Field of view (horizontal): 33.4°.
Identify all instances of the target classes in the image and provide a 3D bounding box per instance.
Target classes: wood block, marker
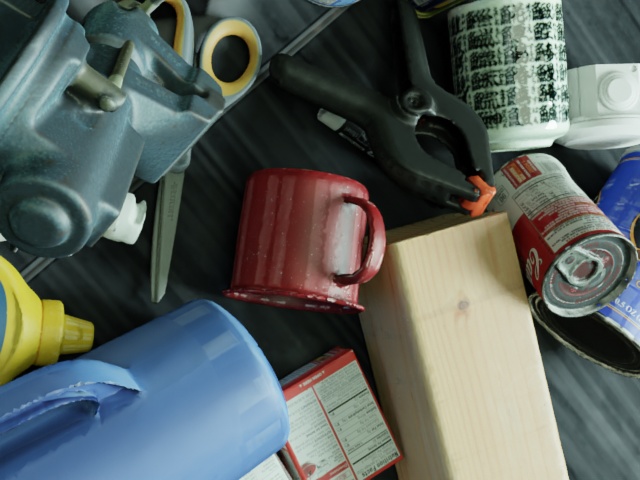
[{"bbox_3d":[0.094,0.091,0.733,0.090,0.090,0.206,-15,95,-21],"label":"wood block"},{"bbox_3d":[0.050,-0.059,0.755,0.121,0.020,0.020,34,77,-19],"label":"marker"}]

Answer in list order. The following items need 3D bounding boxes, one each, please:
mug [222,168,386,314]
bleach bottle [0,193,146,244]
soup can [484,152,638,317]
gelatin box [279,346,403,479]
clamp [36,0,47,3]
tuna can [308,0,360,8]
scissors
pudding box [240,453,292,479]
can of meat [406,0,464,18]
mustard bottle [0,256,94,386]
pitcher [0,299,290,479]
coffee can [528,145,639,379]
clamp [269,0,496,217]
[{"bbox_3d":[-0.004,0.001,0.683,0.093,0.117,0.081,14,79,-40],"label":"mug"},{"bbox_3d":[-0.222,-0.039,0.608,0.250,0.068,0.102,18,50,-22],"label":"bleach bottle"},{"bbox_3d":[0.160,-0.006,0.725,0.068,0.102,0.068,-11,130,-13],"label":"soup can"},{"bbox_3d":[0.005,0.129,0.729,0.073,0.030,0.089,-29,100,-21],"label":"gelatin box"},{"bbox_3d":[-0.225,-0.186,0.631,0.209,0.036,0.164,23,75,-23],"label":"clamp"},{"bbox_3d":[0.013,-0.205,0.732,0.086,0.034,0.086,0,89,-22],"label":"tuna can"},{"bbox_3d":[-0.078,-0.064,0.704,0.096,0.016,0.202,-8,93,-22],"label":"scissors"},{"bbox_3d":[-0.047,0.198,0.702,0.090,0.039,0.113,-32,103,-18],"label":"pudding box"},{"bbox_3d":[0.111,-0.203,0.745,0.102,0.084,0.057,-28,100,-20],"label":"can of meat"},{"bbox_3d":[-0.228,0.048,0.619,0.191,0.058,0.096,8,81,-22],"label":"mustard bottle"},{"bbox_3d":[-0.141,0.128,0.611,0.242,0.149,0.145,-30,101,-23],"label":"pitcher"},{"bbox_3d":[0.233,0.015,0.783,0.102,0.103,0.140,41,76,-17],"label":"coffee can"},{"bbox_3d":[0.047,-0.083,0.710,0.120,0.039,0.171,-24,65,-15],"label":"clamp"}]
